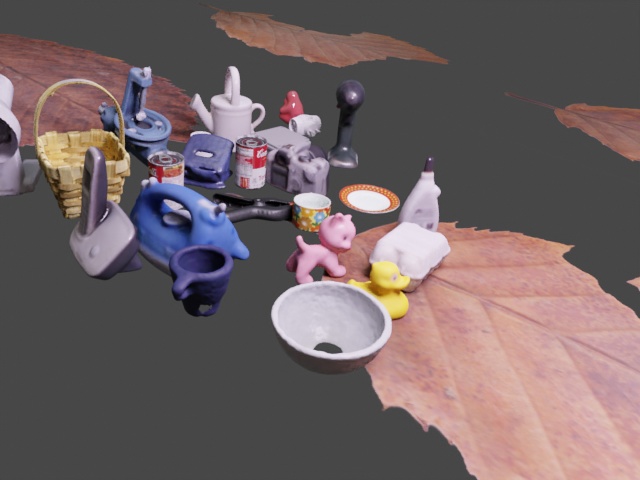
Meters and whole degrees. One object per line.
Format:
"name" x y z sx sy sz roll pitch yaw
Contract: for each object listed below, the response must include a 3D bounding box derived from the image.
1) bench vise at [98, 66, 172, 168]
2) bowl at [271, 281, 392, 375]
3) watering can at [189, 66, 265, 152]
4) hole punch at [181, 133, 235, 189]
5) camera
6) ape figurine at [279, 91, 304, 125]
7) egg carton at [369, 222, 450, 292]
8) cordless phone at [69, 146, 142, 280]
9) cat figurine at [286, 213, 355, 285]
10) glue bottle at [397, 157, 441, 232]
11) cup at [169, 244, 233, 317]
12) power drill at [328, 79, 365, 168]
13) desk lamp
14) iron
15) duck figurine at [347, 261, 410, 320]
"bench vise" -0.418 -0.276 1.247 0.207 0.220 0.121 14 32 12
"bowl" 0.013 0.133 0.797 0.167 0.075 0.167 5 31 -3
"watering can" -0.221 -0.318 1.381 0.173 0.194 0.100 -18 39 -35
"hole punch" -0.243 -0.170 1.232 0.108 0.091 0.101 11 31 7
"camera" -0.029 -0.168 1.261 0.142 0.101 0.137 25 35 27
"ape figurine" -0.077 -0.372 1.598 0.078 0.092 0.076 -13 36 -30
"egg carton" 0.158 0.026 1.009 0.107 0.069 0.151 24 35 26
"cordless phone" -0.346 -0.043 0.908 0.094 0.185 0.147 -18 39 -35
"cat figurine" 0.009 0.003 0.969 0.128 0.118 0.067 -14 37 -31
"glue bottle" 0.194 -0.076 1.085 0.078 0.173 0.037 -2 32 -14
"cup" -0.179 0.073 0.838 0.091 0.095 0.118 14 32 12
"power drill" 0.066 -0.284 1.369 0.075 0.208 0.229 5 31 -2
"desk lamp" -0.605 -0.189 1.071 0.118 0.214 0.203 -2 32 -14
"iron" -0.243 -0.036 0.961 0.257 0.141 0.119 25 35 27
"duck figurine" 0.093 0.072 0.904 0.104 0.086 0.077 9 31 4
